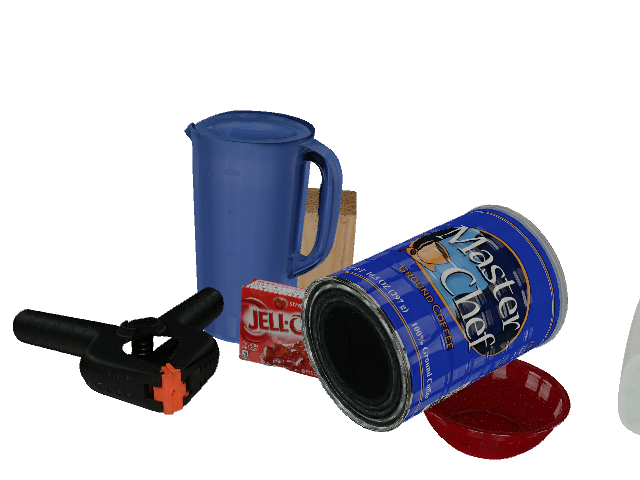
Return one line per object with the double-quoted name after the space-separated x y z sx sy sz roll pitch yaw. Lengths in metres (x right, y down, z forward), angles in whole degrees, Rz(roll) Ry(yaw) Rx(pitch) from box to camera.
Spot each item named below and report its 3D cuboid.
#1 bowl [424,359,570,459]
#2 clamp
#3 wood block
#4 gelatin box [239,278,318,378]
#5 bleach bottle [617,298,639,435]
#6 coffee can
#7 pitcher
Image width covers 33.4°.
0.172 0.177 1.101 0.162 0.055 0.162 3 24 -1 "bowl"
-0.119 0.073 0.767 0.164 0.036 0.210 -9 15 -25 "clamp"
-0.004 0.043 1.391 0.090 0.206 0.091 4 23 0 "wood block"
-0.031 0.080 0.976 0.089 0.073 0.030 11 19 24 "gelatin box"
0.275 0.062 0.756 0.103 0.068 0.250 11 22 20 "bleach bottle"
0.073 0.047 0.684 0.140 0.103 0.103 -23 13 -32 "coffee can"
-0.068 -0.013 1.164 0.144 0.243 0.149 -4 22 -18 "pitcher"
